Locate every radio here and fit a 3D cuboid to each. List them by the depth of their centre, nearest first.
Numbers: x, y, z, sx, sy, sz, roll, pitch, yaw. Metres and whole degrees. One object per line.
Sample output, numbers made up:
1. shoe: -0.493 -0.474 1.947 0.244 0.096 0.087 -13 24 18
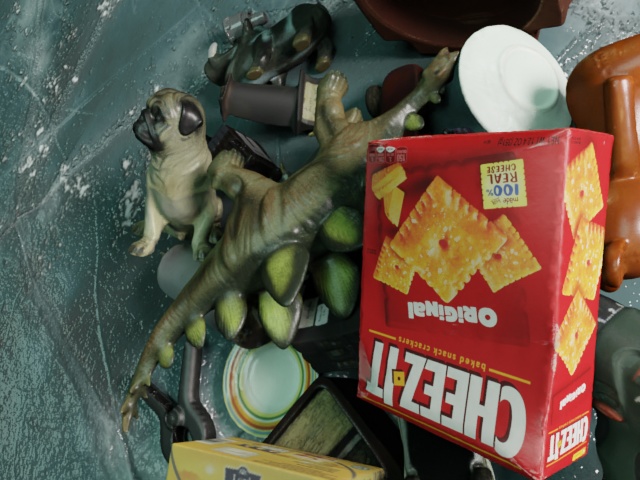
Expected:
1. radio: -0.011 0.261 0.535 0.131 0.073 0.229 44 102 33

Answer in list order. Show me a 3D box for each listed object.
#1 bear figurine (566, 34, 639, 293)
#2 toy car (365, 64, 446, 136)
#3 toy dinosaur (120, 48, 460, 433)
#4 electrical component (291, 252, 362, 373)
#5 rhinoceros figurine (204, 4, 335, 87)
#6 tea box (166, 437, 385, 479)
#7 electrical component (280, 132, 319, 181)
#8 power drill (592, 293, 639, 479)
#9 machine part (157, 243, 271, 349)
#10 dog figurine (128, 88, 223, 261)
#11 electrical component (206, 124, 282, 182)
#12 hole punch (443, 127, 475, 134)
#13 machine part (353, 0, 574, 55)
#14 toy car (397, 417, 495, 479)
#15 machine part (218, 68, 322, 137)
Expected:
1. bear figurine: 0.262 -0.059 0.424 0.132 0.120 0.196 -9 74 26
2. toy car: 0.091 -0.097 0.580 0.089 0.053 0.202 -10 68 35
3. toy dinosaur: -0.038 -0.008 0.525 0.471 0.105 0.199 -42 49 9
4. electrical component: 0.027 0.070 0.546 0.134 0.058 0.115 -15 37 29
5. rhinoceros figurine: -0.073 -0.250 0.713 0.190 0.073 0.112 -18 69 27
6. tea box: -0.040 0.220 0.464 0.170 0.098 0.068 -1 76 32
7. electrical component: 0.000 -0.082 0.638 0.102 0.045 0.078 -42 58 16
8. power drill: 0.206 0.149 0.389 0.232 0.086 0.207 29 109 43
9. machine part: -0.122 0.063 0.646 0.244 0.079 0.079 22 90 41
10. dog figurine: -0.166 -0.087 0.656 0.172 0.121 0.190 -131 45 -66
11. electrical component: -0.108 -0.113 0.700 0.048 0.074 0.119 -49 55 13
12. hole punch: 0.146 -0.026 0.486 0.092 0.142 0.116 -38 52 43
13. machine part: 0.129 -0.268 0.513 0.202 0.200 0.087 10 80 34
14. toy car: 0.104 0.169 0.465 0.074 0.056 0.202 -16 40 14
15. machine part: -0.055 -0.173 0.671 0.139 0.039 0.084 2 81 -6
